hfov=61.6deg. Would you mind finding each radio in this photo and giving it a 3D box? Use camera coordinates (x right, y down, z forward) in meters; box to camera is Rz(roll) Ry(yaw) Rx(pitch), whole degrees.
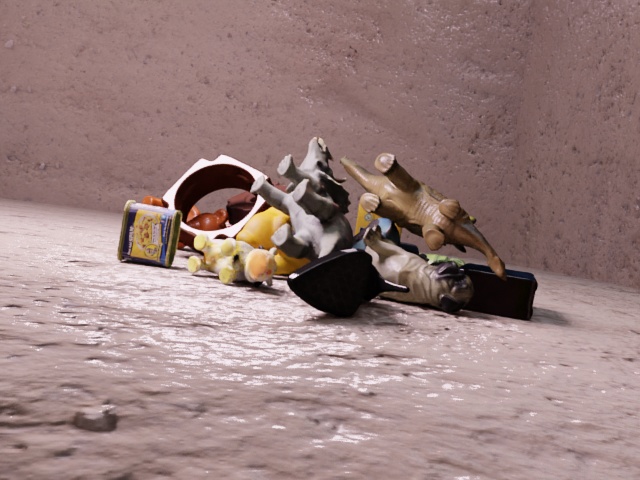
[{"bbox_3d":[0.320,0.089,0.978,0.131,0.073,0.229,10,4,19],"label":"radio"}]

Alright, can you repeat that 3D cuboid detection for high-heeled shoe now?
[{"bbox_3d":[0.012,0.052,0.726,0.145,0.086,0.248,7,-4,44],"label":"high-heeled shoe"}]

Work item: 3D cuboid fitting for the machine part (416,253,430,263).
[{"bbox_3d":[0.186,0.069,1.094,0.039,0.084,0.139,41,18,8],"label":"machine part"}]

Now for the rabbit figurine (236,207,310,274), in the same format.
[{"bbox_3d":[-0.060,0.016,1.006,0.173,0.122,0.162,28,6,12],"label":"rabbit figurine"}]

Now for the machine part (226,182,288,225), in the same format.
[{"bbox_3d":[-0.128,-0.080,1.238,0.179,0.056,0.179,-8,24,3],"label":"machine part"}]

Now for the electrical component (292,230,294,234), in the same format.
[{"bbox_3d":[-0.002,-0.003,1.120,0.119,0.074,0.048,-25,30,-12],"label":"electrical component"}]

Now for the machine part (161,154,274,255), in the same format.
[{"bbox_3d":[-0.204,-0.066,1.108,0.202,0.201,0.087,28,-26,20],"label":"machine part"}]

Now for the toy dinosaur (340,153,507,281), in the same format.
[{"bbox_3d":[0.159,-0.068,0.980,0.472,0.105,0.198,43,12,36],"label":"toy dinosaur"}]

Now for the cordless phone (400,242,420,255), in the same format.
[{"bbox_3d":[0.134,0.048,1.275,0.146,0.088,0.184,7,-4,-23],"label":"cordless phone"}]

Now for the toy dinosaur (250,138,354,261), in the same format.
[{"bbox_3d":[-0.002,-0.033,0.931,0.192,0.131,0.405,29,27,-32],"label":"toy dinosaur"}]

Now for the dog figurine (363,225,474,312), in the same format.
[{"bbox_3d":[0.155,0.064,0.902,0.191,0.121,0.172,22,10,10],"label":"dog figurine"}]

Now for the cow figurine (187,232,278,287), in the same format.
[{"bbox_3d":[-0.117,0.036,0.831,0.168,0.068,0.098,11,-3,37],"label":"cow figurine"}]

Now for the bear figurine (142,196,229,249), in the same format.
[{"bbox_3d":[-0.300,-0.027,1.197,0.132,0.120,0.196,1,11,-44],"label":"bear figurine"}]

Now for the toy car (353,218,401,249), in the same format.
[{"bbox_3d":[0.101,0.035,1.051,0.103,0.161,0.109,48,17,-8],"label":"toy car"}]

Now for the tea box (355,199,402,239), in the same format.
[{"bbox_3d":[0.121,0.003,1.137,0.098,0.169,0.068,7,-3,6],"label":"tea box"}]
